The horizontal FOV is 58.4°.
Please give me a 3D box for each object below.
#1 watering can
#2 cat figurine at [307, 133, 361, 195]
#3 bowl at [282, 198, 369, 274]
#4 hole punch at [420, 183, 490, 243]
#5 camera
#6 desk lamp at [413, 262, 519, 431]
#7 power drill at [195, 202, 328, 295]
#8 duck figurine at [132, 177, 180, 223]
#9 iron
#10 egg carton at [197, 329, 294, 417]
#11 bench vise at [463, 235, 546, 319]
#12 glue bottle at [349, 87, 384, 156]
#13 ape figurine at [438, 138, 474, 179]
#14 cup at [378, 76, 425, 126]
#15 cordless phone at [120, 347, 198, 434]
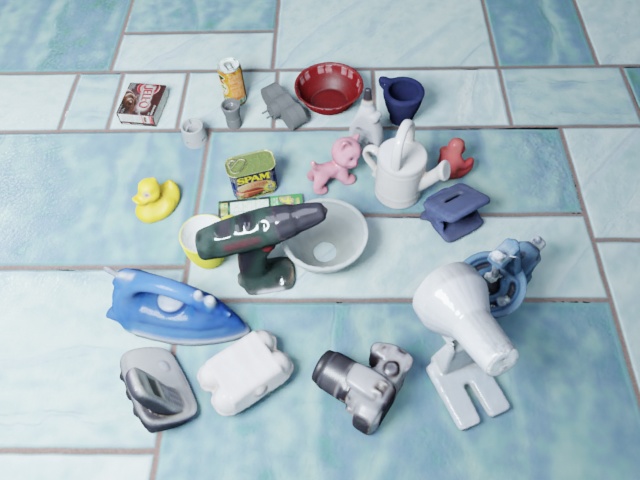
[{"bbox_3d":[0.170,-0.156,1.135,0.172,0.194,0.101,3,57,4],"label":"watering can"},{"bbox_3d":[0.035,-0.167,1.192,0.128,0.118,0.067,-23,59,-13],"label":"cat figurine"},{"bbox_3d":[0.010,0.004,1.108,0.167,0.075,0.167,-1,57,1],"label":"bowl"},{"bbox_3d":[0.265,-0.066,1.136,0.109,0.091,0.101,-28,60,-15],"label":"hole punch"},{"bbox_3d":[0.066,0.223,0.949,0.136,0.101,0.143,27,62,18],"label":"camera"},{"bbox_3d":[0.236,0.166,0.913,0.118,0.214,0.203,-21,59,-11],"label":"desk lamp"},{"bbox_3d":[-0.098,0.014,1.025,0.229,0.208,0.075,-10,57,-4],"label":"power drill"},{"bbox_3d":[-0.340,-0.095,1.175,0.077,0.086,0.105,36,65,22],"label":"duck figurine"},{"bbox_3d":[-0.253,0.107,1.009,0.258,0.141,0.119,11,58,9],"label":"iron"},{"bbox_3d":[-0.125,0.225,0.972,0.150,0.069,0.107,-33,62,-18],"label":"egg carton"},{"bbox_3d":[0.311,0.040,0.989,0.121,0.220,0.208,26,62,18],"label":"bench vise"},{"bbox_3d":[0.100,-0.254,1.214,0.078,0.173,0.037,25,61,17],"label":"glue bottle"},{"bbox_3d":[0.284,-0.178,1.207,0.076,0.092,0.077,-34,62,-19],"label":"ape figurine"},{"bbox_3d":[0.175,-0.312,1.295,0.117,0.095,0.092,39,66,24],"label":"cup"},{"bbox_3d":[-0.272,0.219,0.911,0.094,0.185,0.147,-30,61,-16],"label":"cordless phone"}]
